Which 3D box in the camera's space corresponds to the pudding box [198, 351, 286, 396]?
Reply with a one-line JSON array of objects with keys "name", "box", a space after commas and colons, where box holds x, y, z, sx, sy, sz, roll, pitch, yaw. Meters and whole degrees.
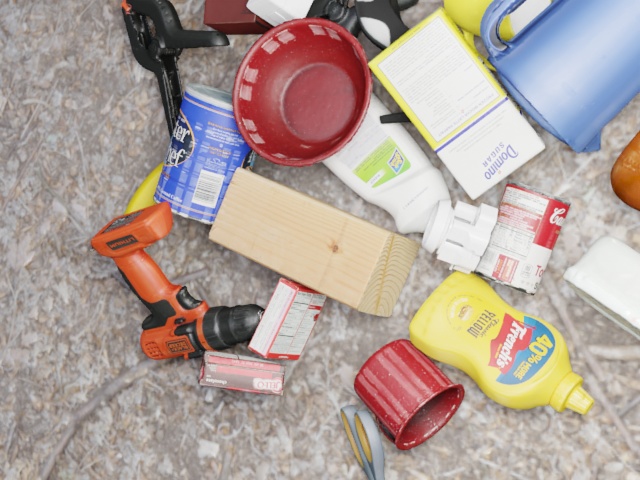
[{"name": "pudding box", "box": [-0.088, 0.148, 1.176, 0.090, 0.113, 0.039, 10, 85, -6]}]

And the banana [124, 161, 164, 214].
[{"name": "banana", "box": [-0.205, -0.038, 1.326, 0.070, 0.037, 0.198, 27, 98, 11]}]

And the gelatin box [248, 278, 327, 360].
[{"name": "gelatin box", "box": [-0.035, 0.089, 1.195, 0.030, 0.073, 0.089, 28, 96, 29]}]

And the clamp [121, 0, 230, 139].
[{"name": "clamp", "box": [-0.184, -0.242, 1.319, 0.210, 0.036, 0.165, 58, 134, 26]}]

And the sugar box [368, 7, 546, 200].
[{"name": "sugar box", "box": [0.139, -0.138, 1.081, 0.093, 0.048, 0.176, -36, 97, 17]}]

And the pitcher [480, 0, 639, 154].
[{"name": "pitcher", "box": [0.283, -0.216, 1.032, 0.243, 0.149, 0.145, -44, 63, 12]}]

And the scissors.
[{"name": "scissors", "box": [0.068, 0.262, 1.118, 0.016, 0.096, 0.202, -19, 68, -15]}]

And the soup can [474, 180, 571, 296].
[{"name": "soup can", "box": [0.204, -0.002, 1.083, 0.069, 0.068, 0.102, 23, 94, 28]}]

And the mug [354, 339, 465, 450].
[{"name": "mug", "box": [0.087, 0.166, 1.120, 0.082, 0.093, 0.117, 46, 140, 30]}]

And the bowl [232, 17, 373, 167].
[{"name": "bowl", "box": [-0.012, -0.154, 1.150, 0.162, 0.055, 0.162, -3, 83, 22]}]

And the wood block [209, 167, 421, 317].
[{"name": "wood block", "box": [-0.008, 0.002, 1.184, 0.206, 0.090, 0.091, 25, 94, 28]}]

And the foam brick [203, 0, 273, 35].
[{"name": "foam brick", "box": [-0.094, -0.279, 1.289, 0.078, 0.051, 0.053, 6, 87, 29]}]

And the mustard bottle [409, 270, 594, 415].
[{"name": "mustard bottle", "box": [0.190, 0.114, 1.073, 0.192, 0.058, 0.096, 35, 67, 26]}]

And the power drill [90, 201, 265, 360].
[{"name": "power drill", "box": [-0.165, 0.051, 1.226, 0.185, 0.057, 0.187, -15, 111, 32]}]

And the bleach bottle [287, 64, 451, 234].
[{"name": "bleach bottle", "box": [0.055, -0.089, 1.179, 0.103, 0.068, 0.251, -44, 68, 16]}]

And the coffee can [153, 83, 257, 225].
[{"name": "coffee can", "box": [-0.126, -0.100, 1.240, 0.103, 0.102, 0.140, 26, 105, 28]}]

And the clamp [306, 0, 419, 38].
[{"name": "clamp", "box": [0.034, -0.259, 1.227, 0.120, 0.039, 0.171, 44, 106, 31]}]
